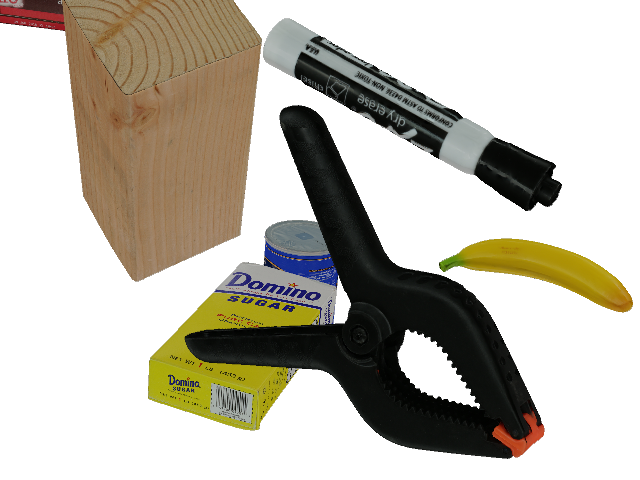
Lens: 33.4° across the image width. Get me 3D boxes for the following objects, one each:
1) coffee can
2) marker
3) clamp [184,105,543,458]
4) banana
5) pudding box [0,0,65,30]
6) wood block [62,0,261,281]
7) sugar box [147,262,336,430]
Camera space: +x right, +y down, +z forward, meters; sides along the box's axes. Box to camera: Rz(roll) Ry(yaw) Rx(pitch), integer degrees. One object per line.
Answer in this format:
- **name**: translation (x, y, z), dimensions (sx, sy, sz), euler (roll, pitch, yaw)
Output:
- **coffee can**: translation (-0.027, 0.056, 1.423), dimensions (0.103, 0.140, 0.103), euler (4, 24, -2)
- **marker**: translation (0.032, -0.045, 0.384), dimensions (0.121, 0.020, 0.020), euler (32, 11, 19)
- **clamp**: translation (0.028, 0.035, 0.561), dimensions (0.210, 0.165, 0.036), euler (29, 24, 25)
- **banana**: translation (0.224, 0.032, 1.085), dimensions (0.198, 0.037, 0.069), euler (11, 47, 27)
- **pudding box**: translation (-0.230, -0.221, 0.913), dimensions (0.090, 0.039, 0.113), euler (7, 36, -5)
- **wood block**: translation (-0.105, -0.074, 0.700), dimensions (0.090, 0.090, 0.206), euler (-24, -26, -21)
- **sugar box**: translation (-0.059, 0.080, 0.870), dimensions (0.093, 0.048, 0.176), euler (15, 31, 14)
